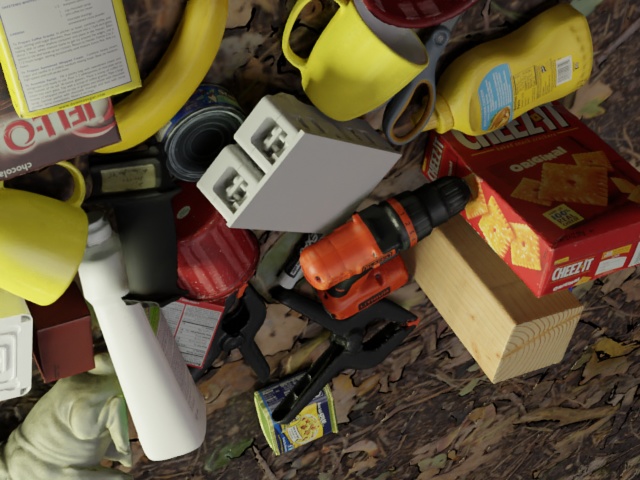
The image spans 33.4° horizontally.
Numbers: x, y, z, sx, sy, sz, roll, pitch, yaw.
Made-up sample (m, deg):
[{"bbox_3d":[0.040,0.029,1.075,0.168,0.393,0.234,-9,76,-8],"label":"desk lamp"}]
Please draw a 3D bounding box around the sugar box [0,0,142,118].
[{"bbox_3d":[-0.191,-0.180,0.745,0.093,0.048,0.176,-20,122,-18],"label":"sugar box"}]

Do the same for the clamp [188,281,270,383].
[{"bbox_3d":[-0.108,0.107,1.143,0.120,0.039,0.171,-20,134,-25],"label":"clamp"}]

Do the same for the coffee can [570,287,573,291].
[{"bbox_3d":[0.257,0.063,1.309,0.102,0.103,0.140,-23,141,-14],"label":"coffee can"}]

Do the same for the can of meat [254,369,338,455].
[{"bbox_3d":[-0.029,0.208,1.292,0.084,0.057,0.102,-22,140,-12],"label":"can of meat"}]

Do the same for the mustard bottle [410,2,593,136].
[{"bbox_3d":[0.176,-0.156,1.057,0.191,0.058,0.096,-27,141,-10],"label":"mustard bottle"}]

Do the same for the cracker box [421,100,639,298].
[{"bbox_3d":[0.229,-0.052,1.078,0.164,0.214,0.072,-15,136,-24],"label":"cracker box"}]

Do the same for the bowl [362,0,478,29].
[{"bbox_3d":[0.089,-0.259,0.888,0.162,0.055,0.162,-20,140,-18],"label":"bowl"}]

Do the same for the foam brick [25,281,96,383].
[{"bbox_3d":[-0.247,0.087,1.011,0.052,0.051,0.078,-15,137,-22],"label":"foam brick"}]

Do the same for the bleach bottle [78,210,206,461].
[{"bbox_3d":[-0.175,0.083,1.009,0.068,0.102,0.251,-17,118,-1],"label":"bleach bottle"}]

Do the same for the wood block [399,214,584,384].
[{"bbox_3d":[0.175,0.040,1.141,0.090,0.206,0.090,-13,137,-24],"label":"wood block"}]

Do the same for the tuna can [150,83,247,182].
[{"bbox_3d":[-0.104,-0.093,0.939,0.086,0.034,0.086,-19,140,-17],"label":"tuna can"}]

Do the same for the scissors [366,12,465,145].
[{"bbox_3d":[0.090,-0.187,0.992,0.096,0.016,0.202,14,108,-18],"label":"scissors"}]

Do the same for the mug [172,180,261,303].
[{"bbox_3d":[-0.123,-0.002,0.990,0.117,0.093,0.081,-4,141,20],"label":"mug"}]

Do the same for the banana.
[{"bbox_3d":[-0.132,-0.134,0.874,0.198,0.037,0.069,-43,142,11],"label":"banana"}]

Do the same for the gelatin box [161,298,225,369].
[{"bbox_3d":[-0.142,0.083,1.078,0.073,0.030,0.089,15,124,-12],"label":"gelatin box"}]

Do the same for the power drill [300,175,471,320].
[{"bbox_3d":[0.062,0.010,1.099,0.184,0.057,0.188,-27,163,-10],"label":"power drill"}]

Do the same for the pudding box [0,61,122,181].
[{"bbox_3d":[-0.219,-0.104,0.821,0.113,0.039,0.090,-20,119,-16],"label":"pudding box"}]

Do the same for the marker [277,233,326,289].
[{"bbox_3d":[-0.007,0.001,1.120,0.020,0.020,0.121,10,124,-42],"label":"marker"}]

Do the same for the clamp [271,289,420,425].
[{"bbox_3d":[0.025,0.124,1.233,0.209,0.036,0.165,-6,112,-36],"label":"clamp"}]
